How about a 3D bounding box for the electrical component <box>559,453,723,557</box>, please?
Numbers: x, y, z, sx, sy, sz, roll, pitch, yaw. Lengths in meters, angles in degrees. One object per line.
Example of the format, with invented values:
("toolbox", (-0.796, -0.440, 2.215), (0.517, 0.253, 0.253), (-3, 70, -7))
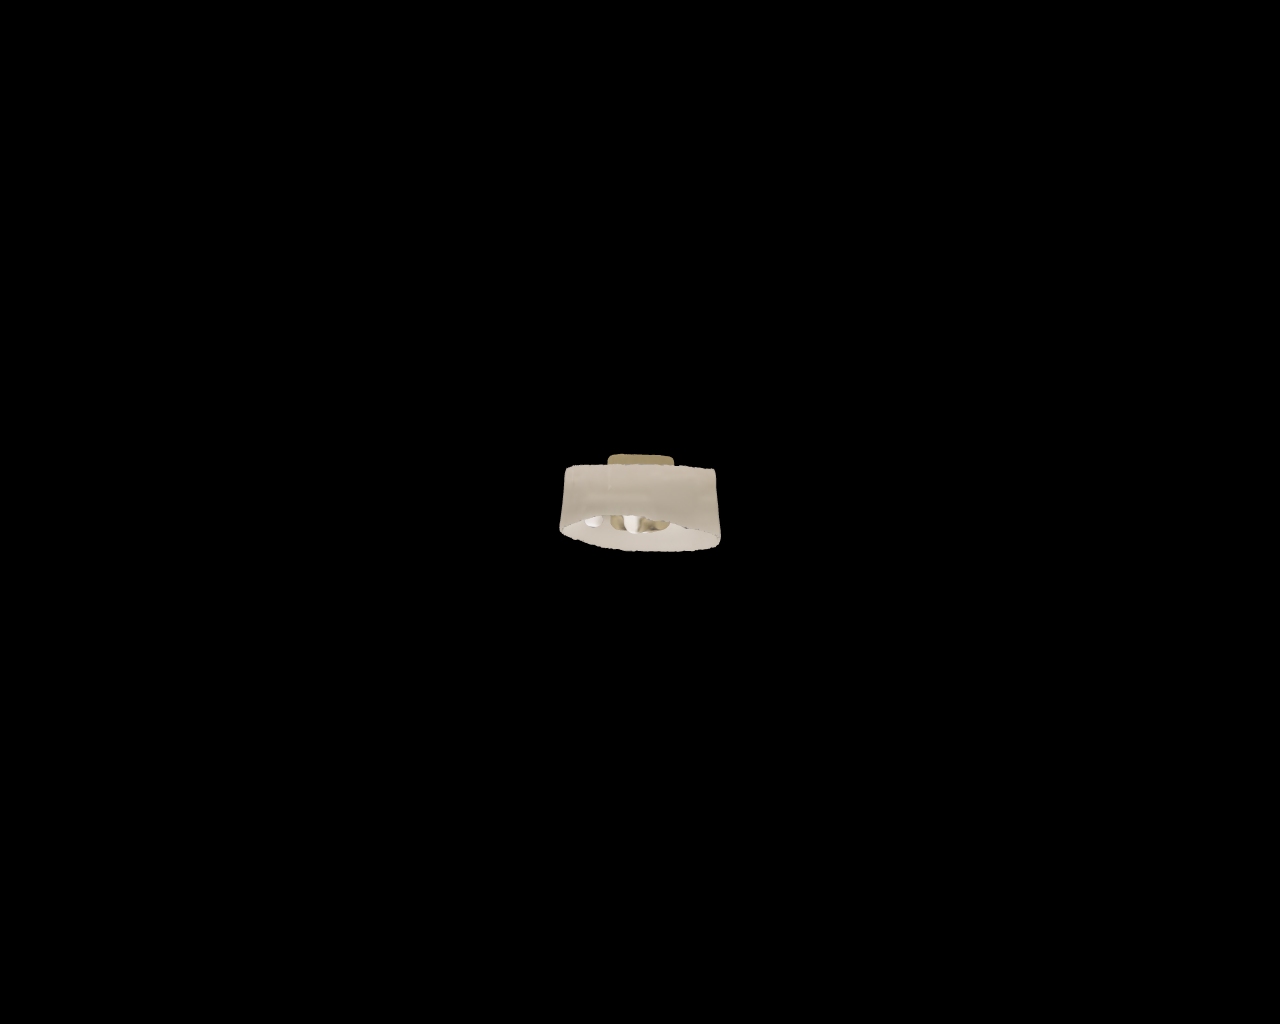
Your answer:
("electrical component", (0.001, -0.003, 0.650), (0.099, 0.064, 0.099), (0, 0, 0))
